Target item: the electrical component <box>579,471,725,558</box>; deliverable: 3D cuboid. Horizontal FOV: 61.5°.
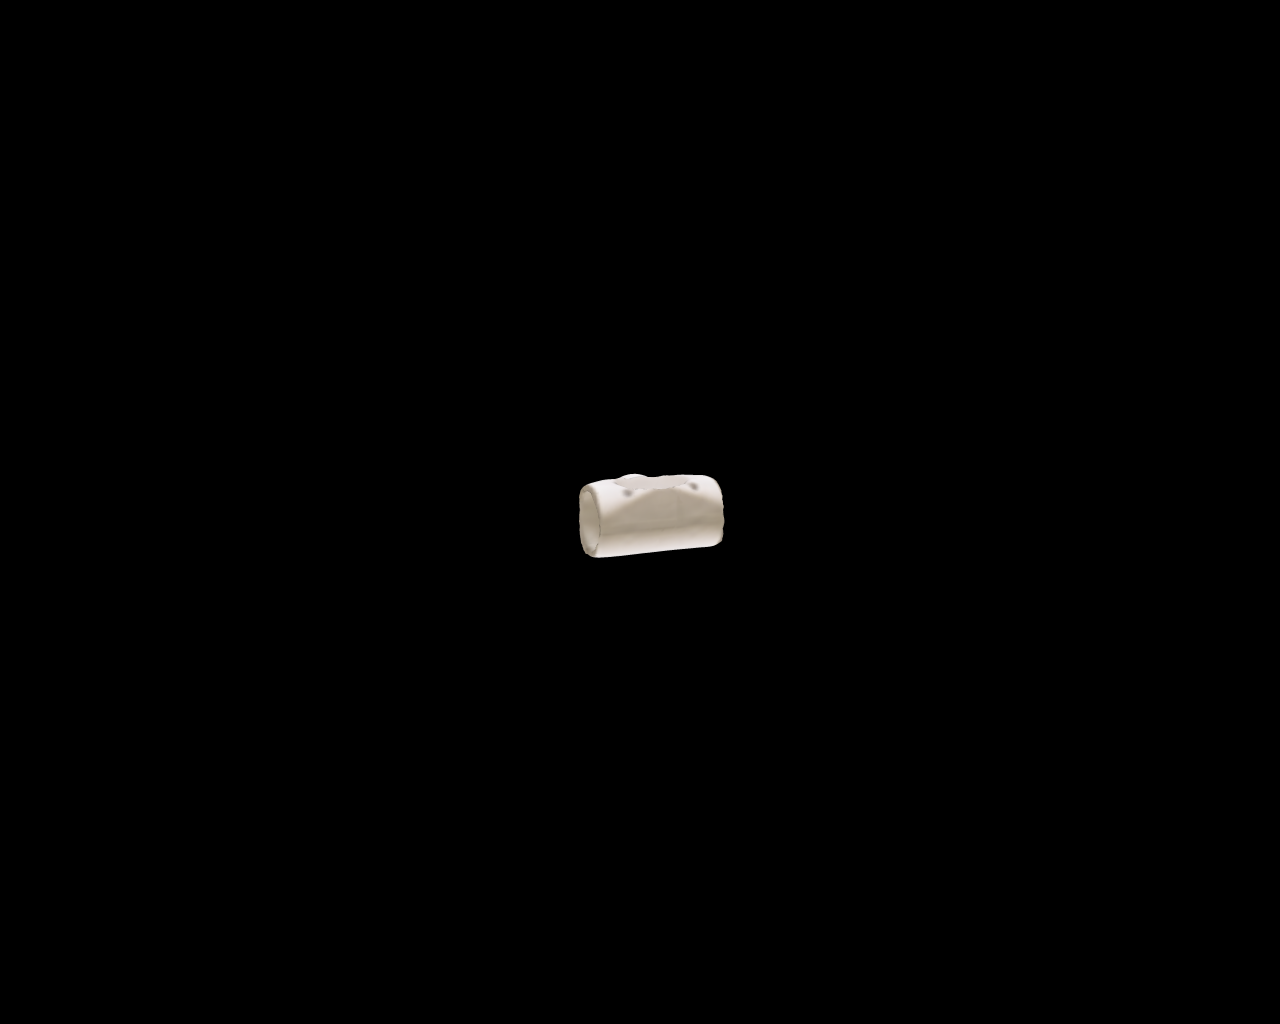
[{"bbox_3d":[0.001,-0.003,0.650,0.077,0.044,0.079,-5,16,-18],"label":"electrical component"}]
